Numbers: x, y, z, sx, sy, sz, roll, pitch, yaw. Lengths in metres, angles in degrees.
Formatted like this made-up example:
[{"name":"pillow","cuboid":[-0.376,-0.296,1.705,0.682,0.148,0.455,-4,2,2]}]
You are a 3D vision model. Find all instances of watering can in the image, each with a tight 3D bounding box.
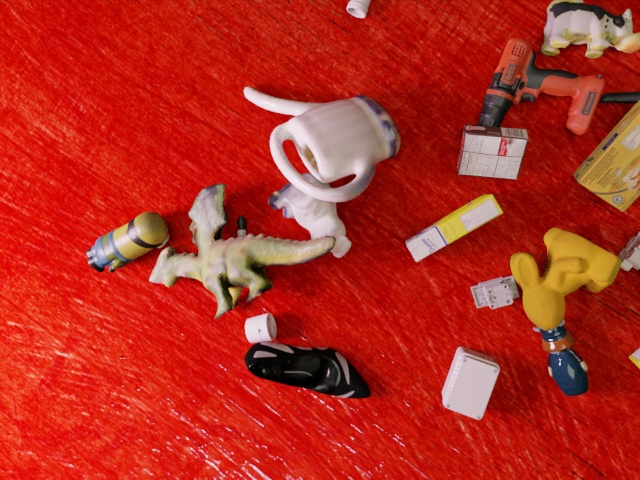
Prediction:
[{"name":"watering can","cuboid":[0.005,-0.211,0.955,0.225,0.354,0.101,-22,-34,-14]}]

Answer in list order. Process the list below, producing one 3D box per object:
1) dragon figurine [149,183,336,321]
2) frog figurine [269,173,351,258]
[{"name":"dragon figurine","cuboid":[-0.173,0.005,0.980,0.406,0.244,0.123,-33,-8,24]},{"name":"frog figurine","cuboid":[0.003,-0.048,0.961,0.161,0.124,0.134,33,-21,23]}]
